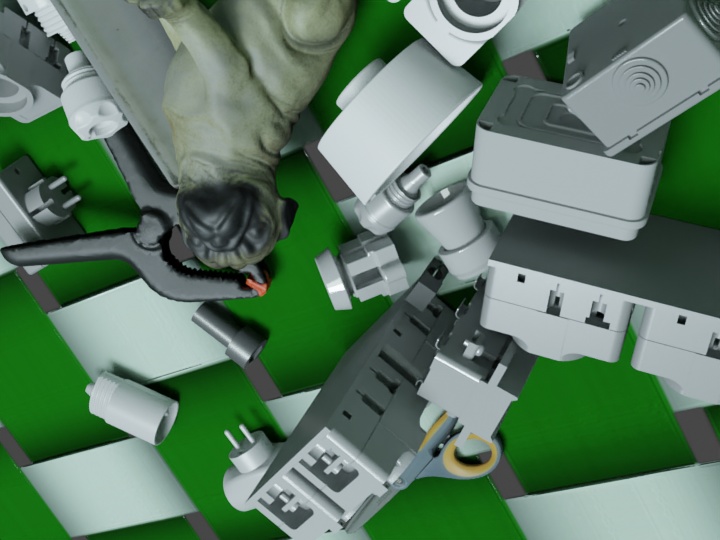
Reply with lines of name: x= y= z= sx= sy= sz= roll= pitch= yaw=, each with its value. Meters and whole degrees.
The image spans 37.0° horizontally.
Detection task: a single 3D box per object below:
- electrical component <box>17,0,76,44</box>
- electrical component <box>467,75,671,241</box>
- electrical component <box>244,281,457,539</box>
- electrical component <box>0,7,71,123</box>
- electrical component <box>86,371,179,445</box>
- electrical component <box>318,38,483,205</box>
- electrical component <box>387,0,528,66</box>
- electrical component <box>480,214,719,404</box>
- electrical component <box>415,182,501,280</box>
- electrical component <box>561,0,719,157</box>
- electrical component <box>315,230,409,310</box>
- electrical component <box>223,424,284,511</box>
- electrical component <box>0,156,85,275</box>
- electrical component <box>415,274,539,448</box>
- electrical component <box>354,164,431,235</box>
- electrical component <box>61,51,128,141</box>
electrical component: x=-0.227 y=-0.202 z=0.777 sx=0.043 sy=0.043 sz=0.081 roll=-15 pitch=112 yaw=31
electrical component: x=0.131 y=-0.071 z=0.673 sx=0.113 sy=0.078 sz=0.057 roll=15 pitch=131 yaw=15
electrical component: x=0.006 y=0.101 z=0.769 sx=0.060 sy=0.186 sz=0.105 roll=40 pitch=127 yaw=-3
electrical component: x=-0.264 y=-0.151 z=0.790 sx=0.050 sy=0.055 sz=0.089 roll=-18 pitch=148 yaw=32
electrical component: x=-0.210 y=0.122 z=0.969 sx=0.081 sy=0.043 sz=0.043 roll=23 pitch=126 yaw=10
electrical component: x=0.020 y=-0.101 z=0.692 sx=0.060 sy=0.108 sz=0.108 roll=45 pitch=127 yaw=1
electrical component: x=0.086 y=-0.218 z=0.616 sx=0.105 sy=0.060 sz=0.186 roll=44 pitch=127 yaw=-6
electrical component: x=0.182 y=0.016 z=0.689 sx=0.186 sy=0.105 sz=0.060 roll=15 pitch=125 yaw=15
electrical component: x=0.071 y=-0.027 z=0.751 sx=0.045 sy=0.045 sz=0.055 roll=-23 pitch=109 yaw=33
electrical component: x=0.164 y=-0.126 z=0.615 sx=0.048 sy=0.099 sz=0.100 roll=41 pitch=128 yaw=-20
electrical component: x=0.000 y=0.000 z=0.785 sx=0.055 sy=0.066 sz=0.048 roll=-22 pitch=113 yaw=-3
electrical component: x=-0.088 y=0.168 z=0.942 sx=0.077 sy=0.044 sz=0.079 roll=-25 pitch=107 yaw=34
electrical component: x=-0.260 y=-0.053 z=0.882 sx=0.076 sy=0.047 sz=0.083 roll=-26 pitch=107 yaw=29
electrical component: x=0.090 y=0.054 z=0.744 sx=0.063 sy=0.121 sz=0.078 roll=29 pitch=127 yaw=9
electrical component: x=0.026 y=-0.053 z=0.761 sx=0.035 sy=0.035 sz=0.061 roll=46 pitch=125 yaw=-7
electrical component: x=-0.198 y=-0.130 z=0.785 sx=0.043 sy=0.043 sz=0.062 roll=-34 pitch=73 yaw=36
